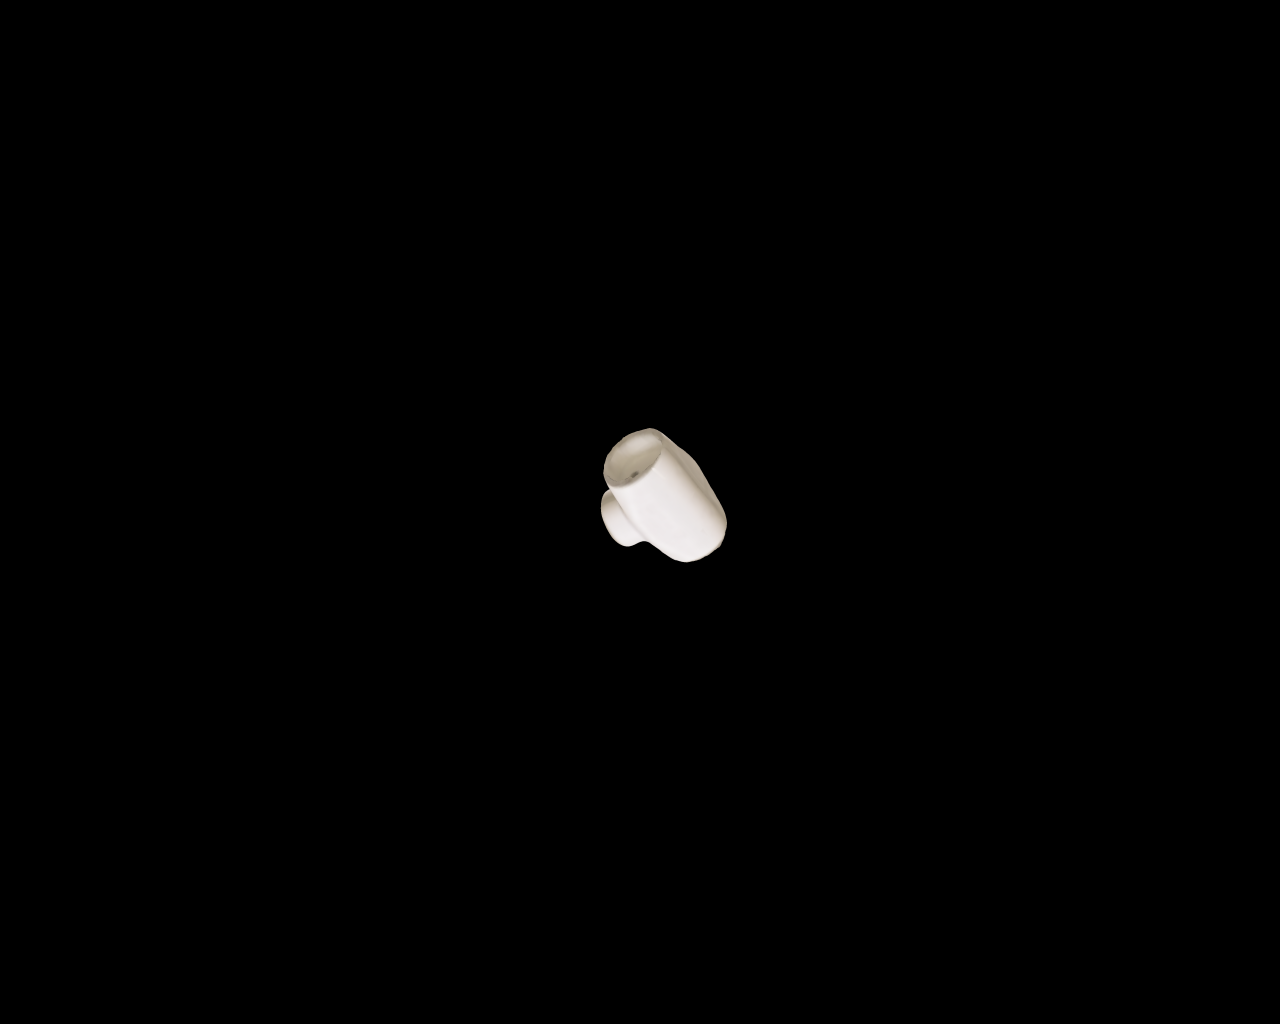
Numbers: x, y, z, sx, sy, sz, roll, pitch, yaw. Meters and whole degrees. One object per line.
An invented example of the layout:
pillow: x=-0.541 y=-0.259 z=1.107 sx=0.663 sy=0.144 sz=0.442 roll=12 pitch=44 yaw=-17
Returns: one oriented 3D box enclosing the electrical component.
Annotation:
electrical component: x=0.001 y=-0.003 z=0.650 sx=0.079 sy=0.044 sz=0.077 roll=-24 pitch=-50 yaw=22
